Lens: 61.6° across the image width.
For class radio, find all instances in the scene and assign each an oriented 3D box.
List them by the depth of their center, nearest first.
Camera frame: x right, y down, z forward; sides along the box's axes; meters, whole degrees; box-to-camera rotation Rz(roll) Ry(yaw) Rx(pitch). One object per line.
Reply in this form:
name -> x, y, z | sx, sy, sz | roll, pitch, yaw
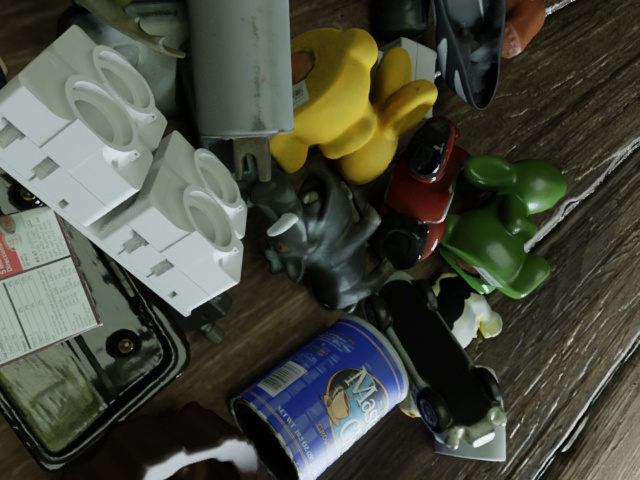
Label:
radio -> -0.205, 0.036, 0.399 | 0.131, 0.073, 0.229 | -35, 107, -30

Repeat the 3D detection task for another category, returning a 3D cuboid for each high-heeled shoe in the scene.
high-heeled shoe -> 0.162, -0.247, 0.545 | 0.086, 0.248, 0.145 | -15, 72, 0

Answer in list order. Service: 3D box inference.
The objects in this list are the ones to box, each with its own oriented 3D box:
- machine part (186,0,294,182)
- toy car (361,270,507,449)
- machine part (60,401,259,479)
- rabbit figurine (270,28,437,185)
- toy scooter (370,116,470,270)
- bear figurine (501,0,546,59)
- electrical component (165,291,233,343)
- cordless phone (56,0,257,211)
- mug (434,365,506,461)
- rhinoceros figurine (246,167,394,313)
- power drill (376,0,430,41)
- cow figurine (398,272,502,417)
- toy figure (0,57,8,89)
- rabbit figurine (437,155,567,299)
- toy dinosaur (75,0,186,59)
machine part -> -0.061, -0.164, 0.402 | 0.079, 0.079, 0.243 | -14, 110, -33
toy car -> 0.110, 0.115, 0.551 | 0.073, 0.056, 0.202 | -18, 53, -17
machine part -> -0.130, 0.214, 0.415 | 0.179, 0.056, 0.179 | -29, 131, -39
rabbit figurine -> 0.029, -0.126, 0.535 | 0.162, 0.122, 0.173 | -34, 140, 10
toy scooter -> 0.117, -0.061, 0.594 | 0.135, 0.075, 0.183 | -51, 158, -49
bear figurine -> 0.191, -0.321, 0.655 | 0.132, 0.120, 0.195 | -44, 110, -23
electrical component -> -0.108, 0.054, 0.468 | 0.094, 0.063, 0.021 | 49, 37, -23
cordless phone -> -0.128, -0.100, 0.454 | 0.146, 0.089, 0.184 | -21, 104, -33
mug -> 0.172, 0.203, 0.646 | 0.109, 0.081, 0.107 | 20, 67, -32
rhinoceros figurine -> -0.001, -0.002, 0.515 | 0.112, 0.073, 0.190 | -35, 137, -2
power drill -> 0.068, -0.342, 0.565 | 0.207, 0.086, 0.231 | -17, 108, -68
cow figurine -> 0.134, 0.118, 0.626 | 0.167, 0.068, 0.098 | -46, 109, -29
toy figure -> -0.266, -0.143, 0.369 | 0.154, 0.058, 0.064 | 63, 24, -4
rabbit figurine -> 0.222, -0.036, 0.666 | 0.159, 0.121, 0.170 | 41, 81, -2
toy dinosaur -> -0.244, -0.321, 0.350 | 0.198, 0.105, 0.471 | -24, 90, -35
